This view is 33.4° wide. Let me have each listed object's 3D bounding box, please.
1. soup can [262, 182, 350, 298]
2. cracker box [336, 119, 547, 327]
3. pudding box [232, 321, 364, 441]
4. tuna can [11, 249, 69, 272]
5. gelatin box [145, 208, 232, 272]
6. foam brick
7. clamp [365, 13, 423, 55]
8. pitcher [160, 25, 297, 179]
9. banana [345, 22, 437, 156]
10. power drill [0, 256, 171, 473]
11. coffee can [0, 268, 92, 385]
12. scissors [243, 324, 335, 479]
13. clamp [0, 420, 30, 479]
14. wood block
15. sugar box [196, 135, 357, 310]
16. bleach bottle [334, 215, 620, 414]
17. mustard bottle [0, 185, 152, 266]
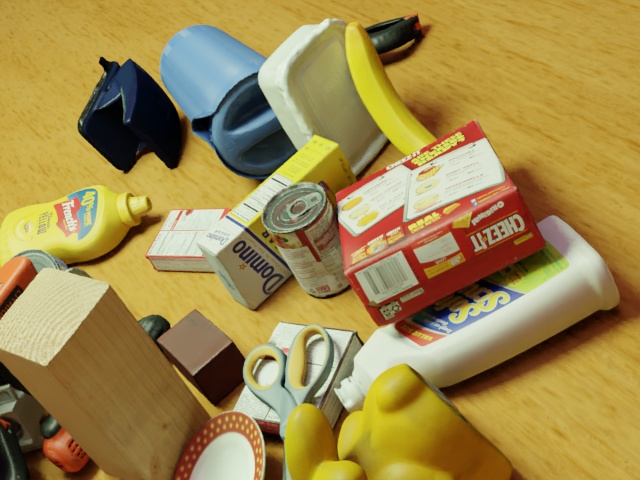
[{"bbox_3d":[-0.007,0.001,1.066,0.068,0.102,0.068,-17,41,15],"label":"soup can"},{"bbox_3d":[0.104,-0.020,0.994,0.164,0.072,0.213,-27,19,9],"label":"cracker box"},{"bbox_3d":[-0.018,0.132,0.987,0.090,0.039,0.113,5,53,32],"label":"pudding box"},{"bbox_3d":[-0.327,0.056,1.225,0.086,0.033,0.086,-6,71,19],"label":"tuna can"},{"bbox_3d":[-0.143,0.000,1.204,0.089,0.030,0.073,0,49,31],"label":"gelatin box"},{"bbox_3d":[-0.113,0.115,1.051,0.053,0.051,0.078,-40,40,-14],"label":"foam brick"},{"bbox_3d":[0.046,-0.235,1.311,0.171,0.039,0.120,-20,28,3],"label":"clamp"},{"bbox_3d":[-0.100,-0.180,1.305,0.145,0.149,0.243,-47,38,3],"label":"pitcher"},{"bbox_3d":[0.084,-0.142,1.141,0.037,0.198,0.070,-37,-5,-44],"label":"banana"},{"bbox_3d":[-0.248,0.104,1.040,0.057,0.187,0.184,-10,39,50],"label":"power drill"},{"bbox_3d":[-0.307,0.099,1.140,0.140,0.102,0.103,-18,41,13],"label":"coffee can"},{"bbox_3d":[-0.040,0.160,0.932,0.096,0.016,0.201,-4,50,28],"label":"scissors"},{"bbox_3d":[-0.309,0.268,0.989,0.165,0.036,0.210,-3,63,24],"label":"clamp"},{"bbox_3d":[-0.192,0.130,0.960,0.091,0.206,0.090,11,54,37],"label":"wood block"},{"bbox_3d":[-0.037,-0.018,1.112,0.176,0.093,0.048,-45,42,-17],"label":"sugar box"},{"bbox_3d":[0.128,0.080,0.936,0.251,0.068,0.103,-32,35,-1],"label":"bleach bottle"},{"bbox_3d":[-0.291,-0.016,1.285,0.192,0.058,0.096,-17,49,14],"label":"mustard bottle"}]
